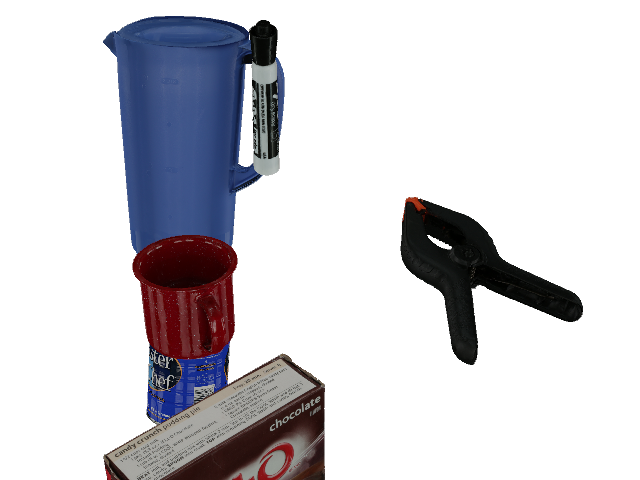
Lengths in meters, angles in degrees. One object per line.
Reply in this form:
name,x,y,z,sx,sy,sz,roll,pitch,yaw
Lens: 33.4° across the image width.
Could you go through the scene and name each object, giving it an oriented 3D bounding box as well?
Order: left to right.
coffee can,-0.165,0.153,1.338,0.103,0.140,0.103,4,17,-1
pitcher,-0.131,-0.100,1.088,0.144,0.243,0.149,-11,27,-28
mug,-0.113,0.058,0.954,0.093,0.081,0.117,-18,35,-26
pudding box,-0.049,0.121,0.538,0.113,0.090,0.039,-29,46,-33
marker,-0.038,-0.097,0.735,0.020,0.121,0.020,0,43,-1
clamp,0.129,0.024,0.867,0.120,0.039,0.171,-7,47,-25
